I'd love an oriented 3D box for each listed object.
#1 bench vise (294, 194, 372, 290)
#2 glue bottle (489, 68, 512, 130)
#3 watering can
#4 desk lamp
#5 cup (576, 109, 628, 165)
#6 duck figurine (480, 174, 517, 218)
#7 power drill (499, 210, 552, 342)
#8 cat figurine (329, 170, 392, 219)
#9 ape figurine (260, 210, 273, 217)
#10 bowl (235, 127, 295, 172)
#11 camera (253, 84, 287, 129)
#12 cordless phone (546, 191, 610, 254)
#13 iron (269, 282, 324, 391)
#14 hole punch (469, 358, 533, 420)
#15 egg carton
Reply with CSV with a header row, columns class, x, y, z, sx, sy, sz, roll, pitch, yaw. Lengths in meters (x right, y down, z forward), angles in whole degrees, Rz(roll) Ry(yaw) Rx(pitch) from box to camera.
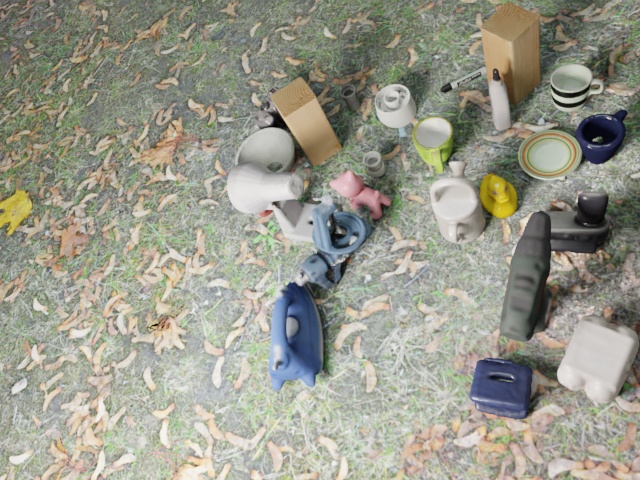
class,x,y,z,sx,sy,sz,roll,pitch,yaw
bench vise,0.022,0.008,1.237,0.121,0.220,0.207,16,71,28
glue bottle,0.402,-0.327,1.292,0.037,0.173,0.078,-16,59,13
watering can,0.283,-0.084,1.199,0.101,0.194,0.172,-19,59,11
desk lamp,-0.086,-0.094,1.336,0.202,0.214,0.118,9,68,25
cup,0.596,-0.212,1.204,0.118,0.095,0.091,-42,57,-4
duck figurine,0.383,-0.108,1.237,0.077,0.086,0.104,-24,58,8
power drill,0.386,0.088,1.061,0.075,0.209,0.230,10,68,26
cat figurine,0.092,-0.117,1.336,0.127,0.118,0.067,25,75,30
ape figurine,-0.154,-0.101,1.439,0.076,0.092,0.077,-23,58,9
bowl,-0.132,-0.206,1.495,0.167,0.075,0.167,-9,61,17
camera,-0.089,-0.338,1.532,0.136,0.101,0.143,37,81,32
cordless phone,0.483,-0.051,1.109,0.147,0.185,0.094,-1,64,21
iron,-0.068,0.182,1.228,0.118,0.142,0.258,-11,61,16
hole punch,0.333,0.268,1.058,0.108,0.091,0.101,4,66,23
egg carton,0.502,0.214,1.033,0.107,0.070,0.150,22,73,29
